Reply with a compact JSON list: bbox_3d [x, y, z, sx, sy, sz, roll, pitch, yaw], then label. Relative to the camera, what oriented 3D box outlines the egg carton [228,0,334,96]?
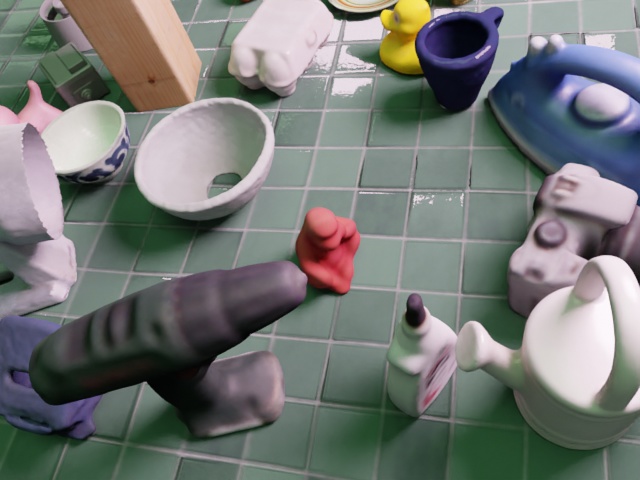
[{"bbox_3d":[-0.050,-0.265,0.772,0.107,0.069,0.150,18,65,23],"label":"egg carton"}]

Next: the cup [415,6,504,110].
[{"bbox_3d":[0.168,-0.209,0.669,0.118,0.095,0.091,-40,58,-12],"label":"cup"}]

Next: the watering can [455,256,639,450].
[{"bbox_3d":[0.193,0.086,0.422,0.173,0.194,0.100,-21,56,1],"label":"watering can"}]

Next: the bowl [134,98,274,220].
[{"bbox_3d":[-0.127,-0.084,0.677,0.167,0.075,0.167,-6,58,10],"label":"bowl"}]

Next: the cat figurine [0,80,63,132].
[{"bbox_3d":[-0.409,-0.156,0.764,0.067,0.118,0.128,24,67,26],"label":"cat figurine"}]

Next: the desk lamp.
[{"bbox_3d":[-0.346,-0.011,0.602,0.203,0.214,0.117,-20,56,1],"label":"desk lamp"}]

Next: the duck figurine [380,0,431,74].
[{"bbox_3d":[0.122,-0.264,0.719,0.104,0.086,0.077,12,63,21],"label":"duck figurine"}]

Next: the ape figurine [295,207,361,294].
[{"bbox_3d":[0.005,0.002,0.581,0.078,0.092,0.076,-40,58,-12],"label":"ape figurine"}]

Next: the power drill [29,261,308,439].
[{"bbox_3d":[-0.101,0.098,0.478,0.229,0.209,0.075,-15,57,5],"label":"power drill"}]

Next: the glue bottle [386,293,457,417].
[{"bbox_3d":[0.081,0.086,0.462,0.037,0.173,0.078,28,69,27],"label":"glue bottle"}]

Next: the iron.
[{"bbox_3d":[0.273,-0.137,0.571,0.119,0.142,0.257,-43,59,-13],"label":"iron"}]

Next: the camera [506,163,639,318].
[{"bbox_3d":[0.254,0.007,0.512,0.136,0.101,0.143,21,66,24],"label":"camera"}]

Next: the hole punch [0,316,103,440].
[{"bbox_3d":[-0.273,0.137,0.567,0.108,0.091,0.101,8,61,18],"label":"hole punch"}]
